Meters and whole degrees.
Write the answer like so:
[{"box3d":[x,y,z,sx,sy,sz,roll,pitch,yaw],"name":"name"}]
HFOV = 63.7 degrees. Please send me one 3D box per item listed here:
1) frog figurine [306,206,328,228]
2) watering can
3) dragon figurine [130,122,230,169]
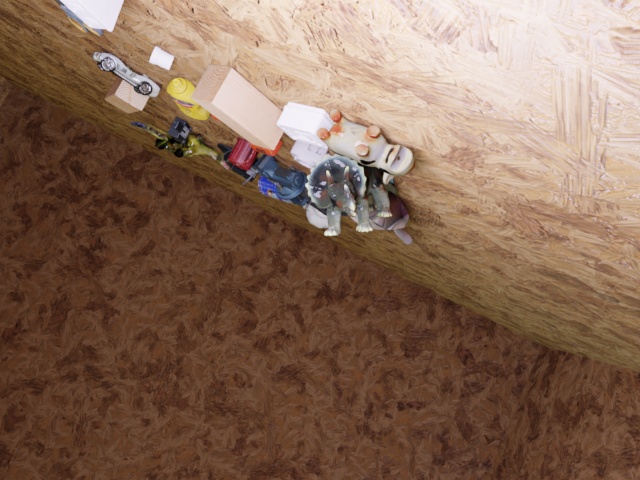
[{"box3d":[0.006,-0.105,2.079,0.137,0.122,0.160,46,-176,-4],"name":"frog figurine"},{"box3d":[0.191,-0.071,1.552,0.345,0.104,0.224,29,173,-20],"name":"watering can"},{"box3d":[-0.546,-0.388,2.103,0.412,0.122,0.242,26,-178,15],"name":"dragon figurine"}]
